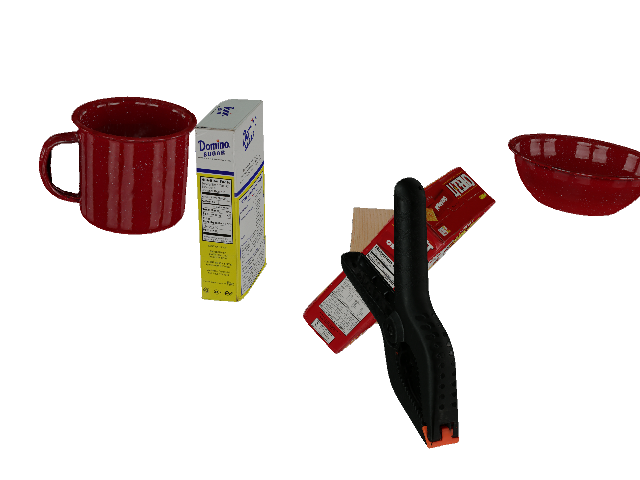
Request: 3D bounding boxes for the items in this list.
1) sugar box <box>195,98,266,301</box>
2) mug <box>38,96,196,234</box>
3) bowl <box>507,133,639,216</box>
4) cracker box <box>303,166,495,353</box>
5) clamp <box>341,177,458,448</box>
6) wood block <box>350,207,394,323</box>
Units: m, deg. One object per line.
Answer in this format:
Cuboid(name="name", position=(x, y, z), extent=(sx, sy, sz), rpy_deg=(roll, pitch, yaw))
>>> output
Cuboid(name="sugar box", position=(-0.085, -0.039, 1.020), extent=(0.048, 0.176, 0.093), rpy_deg=(4, 24, 13))
Cuboid(name="mug", position=(-0.154, -0.056, 0.813), extent=(0.117, 0.081, 0.093), rpy_deg=(-4, 28, -20))
Cuboid(name="bowl", position=(0.276, -0.067, 1.135), extent=(0.162, 0.055, 0.162), rpy_deg=(6, 21, -2))
Cuboid(name="cracker box", position=(0.091, 0.021, 1.270), extent=(0.214, 0.072, 0.163), rpy_deg=(-49, -9, 34))
Cuboid(name="clamp", position=(0.074, 0.063, 0.878), extent=(0.036, 0.210, 0.165), rpy_deg=(-8, -28, -20))
Cuboid(name="wood block", position=(0.089, 0.034, 1.555), extent=(0.091, 0.090, 0.206), rpy_deg=(4, 25, 0))
